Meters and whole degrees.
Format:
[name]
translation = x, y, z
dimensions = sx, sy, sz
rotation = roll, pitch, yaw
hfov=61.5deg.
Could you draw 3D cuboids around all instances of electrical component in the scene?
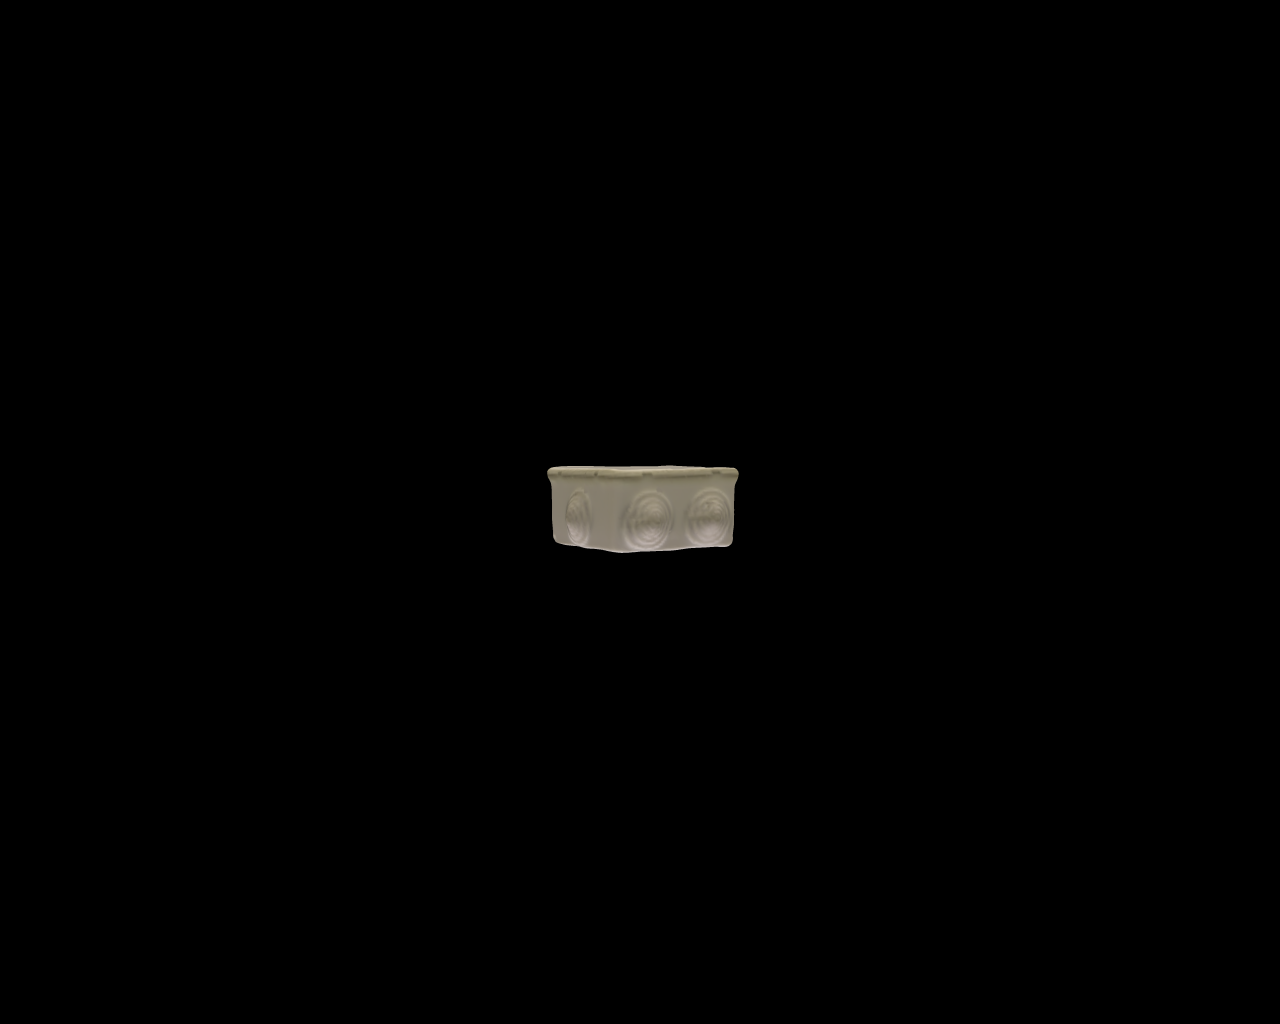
[electrical component]
translation = 0.001, -0.003, 0.650
dimensions = 0.100, 0.048, 0.099
rotation = -2, 4, -31
